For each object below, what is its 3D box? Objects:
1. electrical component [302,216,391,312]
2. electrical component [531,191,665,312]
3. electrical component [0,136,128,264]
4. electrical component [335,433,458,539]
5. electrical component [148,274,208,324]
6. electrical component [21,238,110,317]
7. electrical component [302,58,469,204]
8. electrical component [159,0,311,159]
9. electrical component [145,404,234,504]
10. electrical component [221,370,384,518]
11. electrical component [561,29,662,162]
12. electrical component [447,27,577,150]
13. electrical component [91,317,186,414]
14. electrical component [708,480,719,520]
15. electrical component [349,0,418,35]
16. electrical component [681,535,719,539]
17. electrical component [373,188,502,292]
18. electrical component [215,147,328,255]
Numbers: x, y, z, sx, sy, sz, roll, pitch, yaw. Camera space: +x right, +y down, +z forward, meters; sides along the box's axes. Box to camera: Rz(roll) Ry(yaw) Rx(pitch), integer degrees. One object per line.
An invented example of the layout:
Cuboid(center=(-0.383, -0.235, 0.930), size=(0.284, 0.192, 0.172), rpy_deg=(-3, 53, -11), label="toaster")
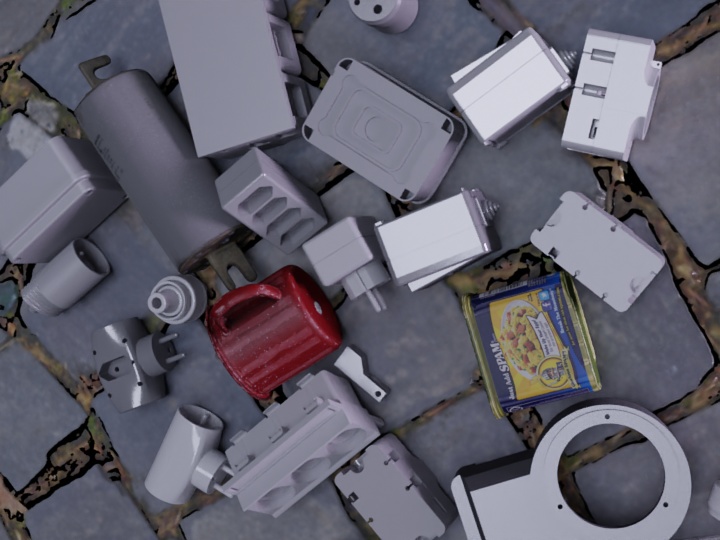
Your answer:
Cuboid(center=(0.000, 0.000, 0.878), size=(0.047, 0.066, 0.076), rpy_deg=(-31, 84, 17), label="electrical component")
Cuboid(center=(0.183, -0.015, 0.822), size=(0.089, 0.056, 0.050), rpy_deg=(40, 104, 12), label="electrical component")
Cuboid(center=(-0.271, -0.060, 0.957), size=(0.113, 0.078, 0.057), rpy_deg=(-39, 78, 16), label="electrical component")
Cuboid(center=(0.032, 0.185, 0.884), size=(0.050, 0.056, 0.089), rpy_deg=(-44, 80, 16), label="electrical component")
Cuboid(center=(-0.162, 0.026, 0.934), size=(0.043, 0.062, 0.043), rpy_deg=(1, 94, 18), label="electrical component")
Cuboid(center=(-0.272, 0.012, 0.980), size=(0.081, 0.043, 0.043), rpy_deg=(-39, 81, 17), label="electrical component")
Cuboid(center=(0.021, -0.112, 0.869), size=(0.113, 0.057, 0.078), rpy_deg=(34, 103, 13), label="electrical component")
Cuboid(center=(-0.102, -0.177, 0.903), size=(0.089, 0.062, 0.150), rpy_deg=(-15, 89, 18), label="electrical component")
Cuboid(center=(-0.140, 0.171, 0.945), size=(0.079, 0.044, 0.077), rpy_deg=(28, 102, 14), label="electrical component")
Cuboid(center=(-0.052, 0.144, 0.901), size=(0.121, 0.079, 0.063), rpy_deg=(-41, 53, 16), label="electrical component")
Cuboid(center=(0.193, -0.130, 0.815), size=(0.056, 0.050, 0.089), rpy_deg=(15, 98, 17), label="electrical component")
Cuboid(center=(0.122, -0.146, 0.831), size=(0.096, 0.062, 0.061), rpy_deg=(-36, 82, 17), label="electrical component")
Cuboid(center=(-0.191, 0.079, 0.957), size=(0.079, 0.043, 0.077), rpy_deg=(-22, 86, 18), label="electrical component")
Cuboid(center=(0.289, 0.162, 0.804), size=(0.045, 0.045, 0.055), rpy_deg=(19, 100, 16), label="electrical component")
Cuboid(center=(0.019, -0.216, 0.864), size=(0.045, 0.055, 0.045), rpy_deg=(1, 94, 18), label="electrical component")
Cuboid(center=(0.278, 0.249, 0.804), size=(0.150, 0.062, 0.089), rpy_deg=(-13, 89, 18), label="electrical component")
Cuboid(center=(0.070, -0.025, 0.855), size=(0.096, 0.062, 0.061), rpy_deg=(-22, 86, 18), label="electrical component")
Cuboid(center=(-0.078, -0.068, 0.900), size=(0.047, 0.083, 0.075), rpy_deg=(-38, 43, 17), label="electrical component")
